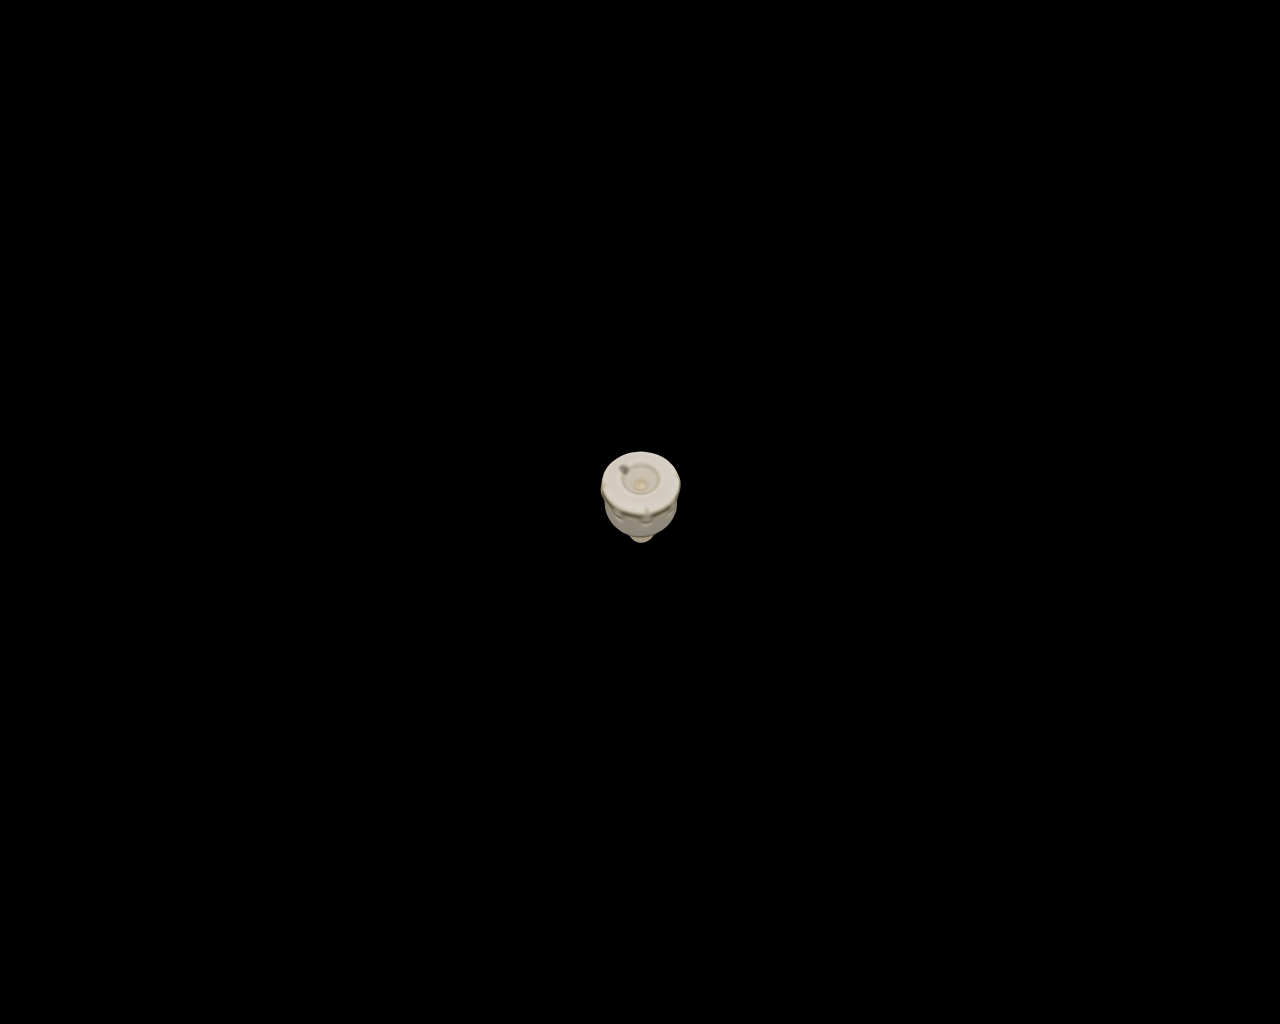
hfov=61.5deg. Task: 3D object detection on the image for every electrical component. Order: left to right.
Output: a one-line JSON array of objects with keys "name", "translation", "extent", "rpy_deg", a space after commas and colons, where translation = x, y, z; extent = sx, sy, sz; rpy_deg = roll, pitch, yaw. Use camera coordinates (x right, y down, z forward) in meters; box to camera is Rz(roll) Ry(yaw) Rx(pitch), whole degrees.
[{"name": "electrical component", "translation": [0.001, -0.003, 0.650], "extent": [0.048, 0.048, 0.062], "rpy_deg": [0, -34, 0]}]
